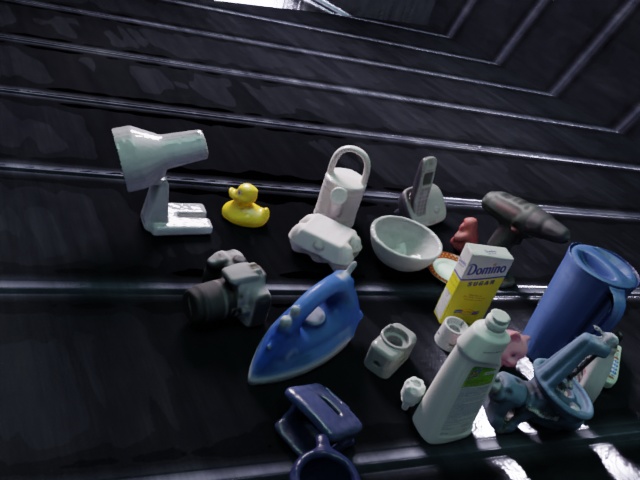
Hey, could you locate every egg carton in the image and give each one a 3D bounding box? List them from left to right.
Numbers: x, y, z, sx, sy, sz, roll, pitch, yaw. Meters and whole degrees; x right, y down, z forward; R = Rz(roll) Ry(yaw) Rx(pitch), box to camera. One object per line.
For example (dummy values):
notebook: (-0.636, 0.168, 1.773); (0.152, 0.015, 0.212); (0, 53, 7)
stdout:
egg carton: (0.011, 0.004, 1.226); (0.150, 0.069, 0.107); (26, 34, 12)

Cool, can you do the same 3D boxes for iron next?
iron: (-0.019, 0.131, 0.960); (0.118, 0.141, 0.259); (32, 36, 21)

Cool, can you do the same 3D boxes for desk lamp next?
desk lamp: (-0.307, -0.122, 1.127); (0.204, 0.213, 0.117); (-2, 38, -27)

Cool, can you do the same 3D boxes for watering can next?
watering can: (0.057, -0.123, 1.319); (0.101, 0.194, 0.172); (7, 35, -16)

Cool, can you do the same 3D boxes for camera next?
camera: (-0.170, 0.083, 0.996); (0.137, 0.101, 0.142); (-13, 44, -38)

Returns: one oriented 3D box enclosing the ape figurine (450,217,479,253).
ape figurine: (0.358, -0.016, 1.398); (0.078, 0.092, 0.076); (-8, 41, -33)

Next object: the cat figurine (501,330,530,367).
cat figurine: (0.318, 0.199, 1.042); (0.128, 0.118, 0.067); (12, 34, -9)

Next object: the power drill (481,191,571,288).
power drill: (0.441, 0.001, 1.305); (0.076, 0.208, 0.229); (-6, 40, -32)

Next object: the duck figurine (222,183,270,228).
duck figurine: (-0.158, -0.081, 1.256); (0.104, 0.086, 0.077); (17, 33, -1)

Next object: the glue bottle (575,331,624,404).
glue bottle: (0.496, 0.228, 1.033); (0.037, 0.173, 0.078); (16, 33, -2)

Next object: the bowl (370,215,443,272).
bowl: (0.183, 0.020, 1.279); (0.167, 0.075, 0.167); (12, 33, -8)

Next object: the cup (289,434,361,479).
cup: (-0.004, 0.321, 0.734); (0.092, 0.095, 0.117); (9, 34, -13)

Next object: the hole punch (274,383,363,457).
hole punch: (0.002, 0.256, 0.834); (0.108, 0.091, 0.101); (38, 38, 28)

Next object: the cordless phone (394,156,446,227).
cordless phone: (0.274, -0.126, 1.434); (0.148, 0.185, 0.094); (-18, 47, -42)

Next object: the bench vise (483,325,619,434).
bench vise: (0.375, 0.234, 0.925); (0.208, 0.220, 0.121); (-2, 38, -27)
